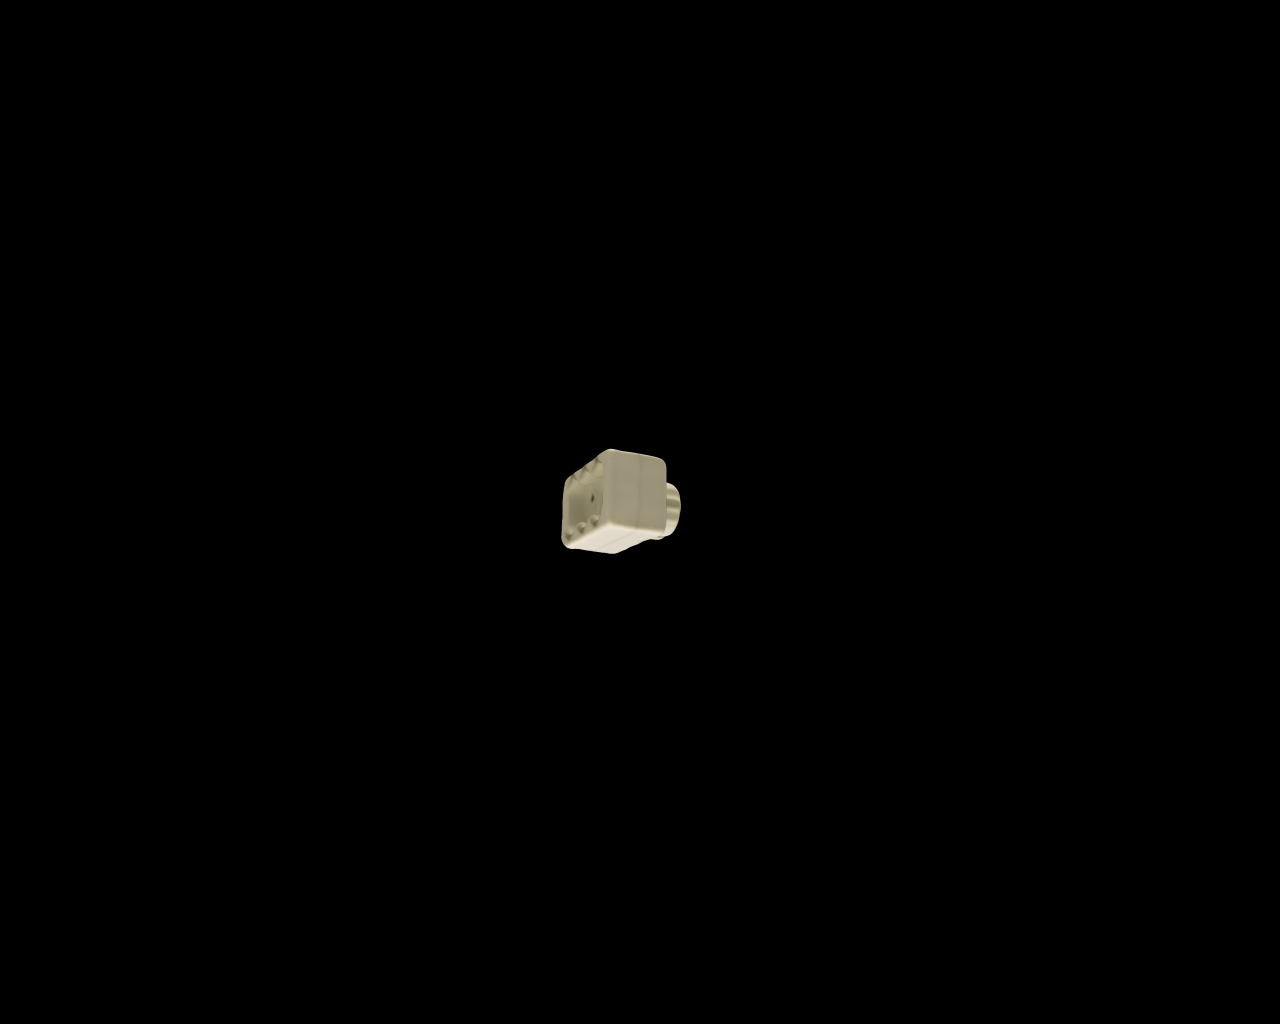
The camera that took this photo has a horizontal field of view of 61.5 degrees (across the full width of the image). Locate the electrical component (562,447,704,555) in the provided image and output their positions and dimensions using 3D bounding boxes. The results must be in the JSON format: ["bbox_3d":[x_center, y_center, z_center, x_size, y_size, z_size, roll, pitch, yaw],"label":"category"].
[{"bbox_3d":[0.001,-0.003,0.650,0.077,0.047,0.065,8,-18,-27],"label":"electrical component"}]
